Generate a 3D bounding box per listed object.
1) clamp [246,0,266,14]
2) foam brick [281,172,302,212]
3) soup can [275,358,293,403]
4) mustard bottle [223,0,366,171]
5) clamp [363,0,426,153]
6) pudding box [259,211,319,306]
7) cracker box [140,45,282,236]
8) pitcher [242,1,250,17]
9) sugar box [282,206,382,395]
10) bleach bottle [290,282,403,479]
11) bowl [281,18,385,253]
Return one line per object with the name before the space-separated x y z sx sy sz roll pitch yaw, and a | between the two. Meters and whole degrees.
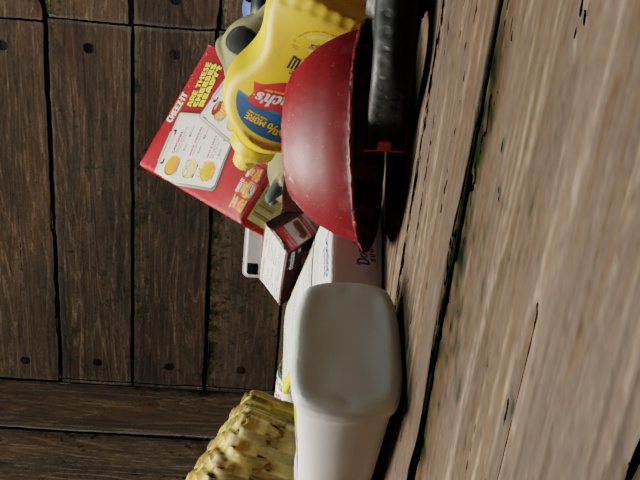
clamp | -0.052 -0.299 1.036 0.120 0.039 0.171 -137 55 -68
foam brick | 0.009 -0.056 0.857 0.053 0.078 0.051 95 176 -52
soup can | -0.013 0.169 1.054 0.068 0.068 0.102 -91 7 -57
mustard bottle | -0.025 -0.127 0.862 0.192 0.096 0.058 -55 26 39
clamp | 0.047 -0.159 0.658 0.164 0.036 0.210 -85 -3 -60
pudding box | -0.006 0.001 0.927 0.039 0.090 0.113 49 159 20
cracker box | -0.084 -0.110 1.182 0.214 0.072 0.164 29 88 46
pitcher | -0.030 -0.187 1.314 0.149 0.145 0.243 27 -127 -45
sugar box | 0.008 0.050 0.856 0.176 0.048 0.093 118 158 -56
bleach bottle | 0.011 0.142 0.740 0.251 0.068 0.102 94 178 -49
bowl | 0.009 -0.072 0.744 0.162 0.055 0.162 1 -90 -79
